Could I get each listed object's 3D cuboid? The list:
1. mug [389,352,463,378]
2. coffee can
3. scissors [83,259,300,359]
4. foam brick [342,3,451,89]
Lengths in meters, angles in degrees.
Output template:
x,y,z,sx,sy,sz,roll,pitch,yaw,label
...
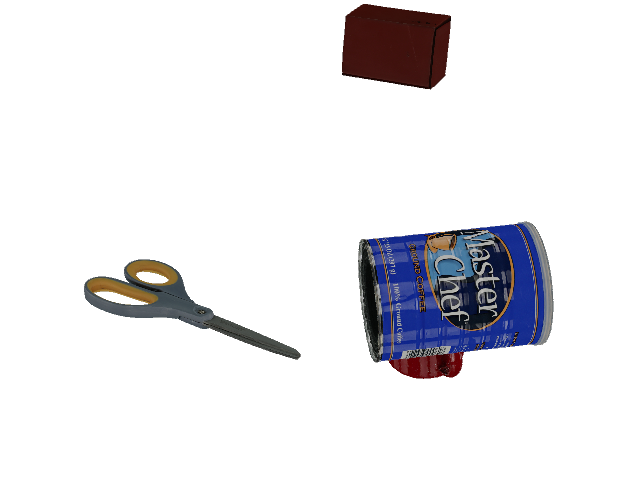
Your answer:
x,y,z,sx,sy,sz,roll,pitch,yaw,label
0.110,0.091,1.072,0.093,0.081,0.117,-19,39,-17,mug
0.108,0.042,0.877,0.140,0.103,0.103,-6,0,-5,coffee can
-0.105,0.056,0.930,0.202,0.016,0.096,12,28,8,scissors
0.062,-0.160,0.875,0.078,0.051,0.053,12,26,18,foam brick
